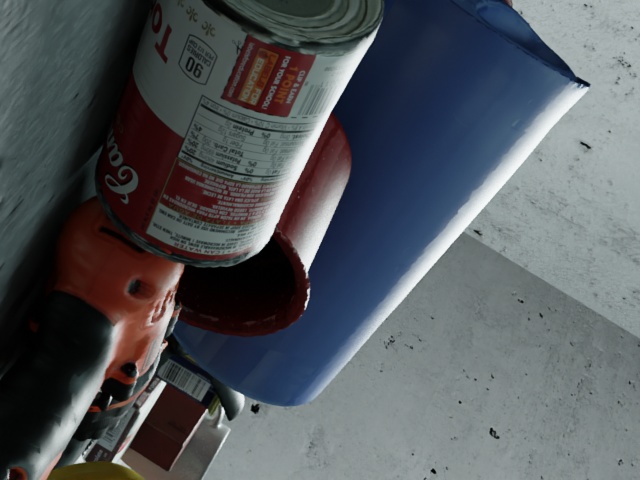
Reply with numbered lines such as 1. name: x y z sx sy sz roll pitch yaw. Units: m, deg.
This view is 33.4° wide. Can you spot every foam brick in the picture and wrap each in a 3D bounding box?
1. foam brick: -0.146 0.154 0.934 0.053 0.078 0.051 -56 179 -44

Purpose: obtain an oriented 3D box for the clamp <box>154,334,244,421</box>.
1. clamp: -0.080 0.061 0.695 0.120 0.039 0.172 6 126 -39

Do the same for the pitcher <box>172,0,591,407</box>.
1. pitcher: 0.011 -0.033 0.565 0.243 0.149 0.145 -54 177 20

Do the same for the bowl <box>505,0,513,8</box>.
1. bowl: 0.046 -0.137 0.713 0.162 0.055 0.162 -18 139 -17

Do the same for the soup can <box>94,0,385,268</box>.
1. soup can: -0.029 -0.048 0.349 0.102 0.068 0.068 -59 179 43

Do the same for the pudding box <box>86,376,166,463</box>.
1. pudding box: -0.162 0.142 0.845 0.114 0.039 0.090 -57 -179 27

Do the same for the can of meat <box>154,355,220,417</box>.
1. can of meat: -0.091 0.071 0.824 0.102 0.084 0.058 -59 180 -39

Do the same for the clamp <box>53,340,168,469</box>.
1. clamp: -0.153 0.127 0.588 0.209 0.036 0.165 -56 -179 -24

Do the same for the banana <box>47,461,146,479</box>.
1. banana: -0.147 0.147 0.460 0.070 0.037 0.197 1 -154 45

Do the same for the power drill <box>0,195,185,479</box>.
1. power drill: -0.120 0.089 0.407 0.187 0.057 0.185 -62 179 -34

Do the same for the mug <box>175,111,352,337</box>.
1. mug: -0.033 -0.010 0.465 0.117 0.093 0.081 73 31 -42
